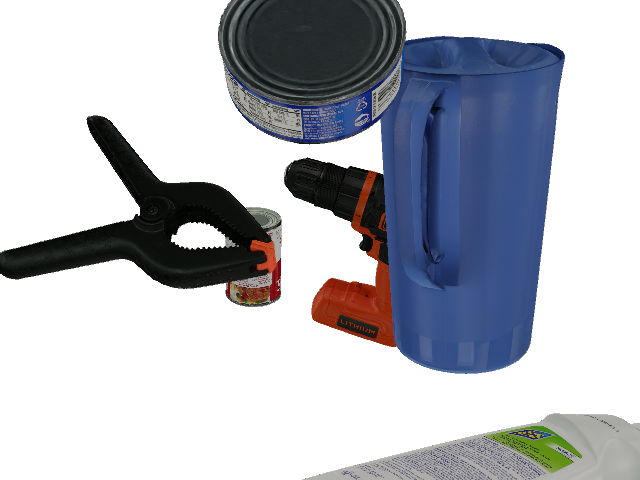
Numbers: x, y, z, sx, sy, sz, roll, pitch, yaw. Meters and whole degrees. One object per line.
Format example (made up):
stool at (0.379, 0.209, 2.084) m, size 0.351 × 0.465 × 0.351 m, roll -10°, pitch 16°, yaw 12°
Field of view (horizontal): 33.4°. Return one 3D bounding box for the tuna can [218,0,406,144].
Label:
tuna can at (-0.003, -0.087, 0.497) m, size 0.086 × 0.086 × 0.034 m, roll 0°, pitch -32°, yaw 3°

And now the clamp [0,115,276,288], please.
clamp at (-0.131, -0.023, 0.845) m, size 0.210 × 0.164 × 0.036 m, roll 10°, pitch -33°, yaw 10°

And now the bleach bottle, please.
bleach bottle at (0.111, 0.148, 0.610) m, size 0.250 × 0.068 × 0.103 m, roll -9°, pitch 21°, yaw -31°

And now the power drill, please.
power drill at (0.043, 0.012, 1.034) m, size 0.184 × 0.188 × 0.057 m, roll 19°, pitch 46°, yaw 6°

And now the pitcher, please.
pitcher at (0.103, -0.024, 0.793) m, size 0.149 × 0.243 × 0.145 m, roll -8°, pitch 22°, yaw -16°

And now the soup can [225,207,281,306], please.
soup can at (-0.081, 0.019, 1.280) m, size 0.068 × 0.102 × 0.068 m, roll 2°, pitch 25°, yaw -1°
